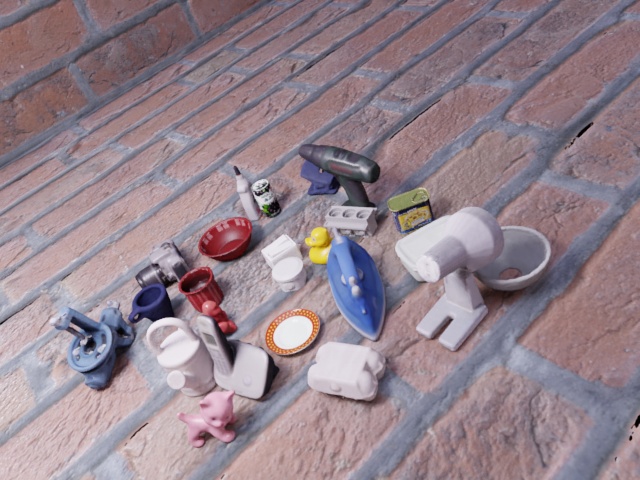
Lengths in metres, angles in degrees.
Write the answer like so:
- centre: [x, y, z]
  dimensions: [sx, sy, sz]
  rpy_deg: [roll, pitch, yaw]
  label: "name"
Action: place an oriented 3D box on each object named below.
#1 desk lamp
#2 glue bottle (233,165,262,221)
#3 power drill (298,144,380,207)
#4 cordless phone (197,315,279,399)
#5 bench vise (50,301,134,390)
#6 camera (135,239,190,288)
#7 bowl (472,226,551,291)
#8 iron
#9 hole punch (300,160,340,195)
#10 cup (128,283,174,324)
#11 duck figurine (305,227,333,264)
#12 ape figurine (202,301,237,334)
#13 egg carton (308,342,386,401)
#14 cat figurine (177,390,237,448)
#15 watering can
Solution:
- centre: [0.266, 0.069, 1.114]
  dimensions: [0.117, 0.214, 0.203]
  rpy_deg: [21, 56, 43]
  label: "desk lamp"
- centre: [-0.211, -0.142, 1.645]
  dimensions: [0.037, 0.173, 0.078]
  rpy_deg: [-9, 40, 19]
  label: "glue bottle"
- centre: [0.062, -0.153, 1.488]
  dimensions: [0.228, 0.209, 0.076]
  rpy_deg: [11, 50, 37]
  label: "power drill"
- centre: [-0.176, 0.233, 1.171]
  dimensions: [0.147, 0.185, 0.094]
  rpy_deg: [6, 46, 33]
  label: "cordless phone"
- centre: [-0.549, 0.216, 1.356]
  dimensions: [0.121, 0.220, 0.207]
  rpy_deg: [-21, 38, 4]
  label: "bench vise"
- centre: [-0.440, 0.072, 1.569]
  dimensions: [0.137, 0.101, 0.142]
  rpy_deg: [-33, 39, -12]
  label: "camera"
- centre: [0.392, 0.050, 1.185]
  dimensions: [0.167, 0.075, 0.167]
  rpy_deg: [-14, 39, 12]
  label: "bowl"
- centre: [0.074, 0.086, 1.252]
  dimensions: [0.118, 0.142, 0.258]
  rpy_deg: [-22, 38, 3]
  label: "iron"
- centre: [0.007, -0.194, 1.662]
  dimensions: [0.100, 0.091, 0.109]
  rpy_deg: [-2, 42, 25]
  label: "hole punch"
- centre: [-0.416, 0.180, 1.432]
  dimensions: [0.091, 0.095, 0.118]
  rpy_deg: [13, 50, 38]
  label: "cup"
- centre: [0.013, 0.005, 1.426]
  dimensions: [0.104, 0.086, 0.077]
  rpy_deg: [-14, 39, 12]
  label: "duck figurine"
- centre: [-0.246, 0.180, 1.346]
  dimensions: [0.076, 0.092, 0.077]
  rpy_deg: [-16, 38, 10]
  label: "ape figurine"
- centre: [0.051, 0.257, 1.118]
  dimensions: [0.149, 0.070, 0.107]
  rpy_deg: [2, 44, 29]
  label: "egg carton"
- centre: [-0.216, 0.341, 1.118]
  dimensions: [0.127, 0.118, 0.067]
  rpy_deg: [-15, 38, 11]
  label: "cat figurine"
- centre: [-0.290, 0.242, 1.212]
  dimensions: [0.101, 0.194, 0.172]
  rpy_deg: [-34, 39, -13]
  label: "watering can"
